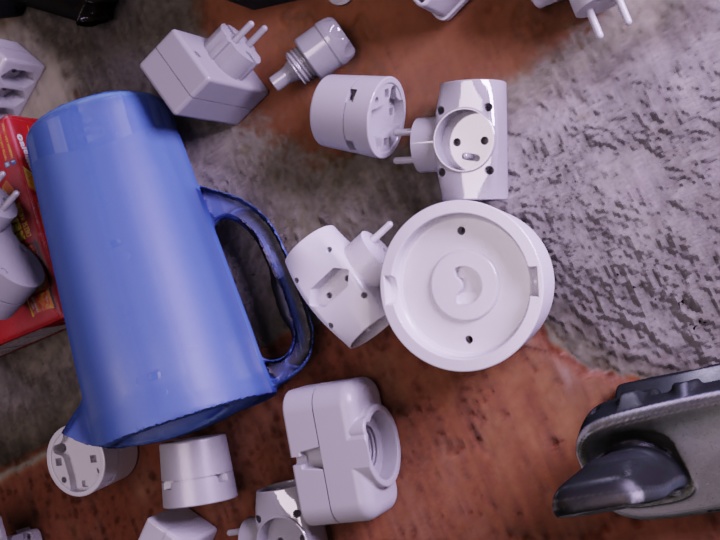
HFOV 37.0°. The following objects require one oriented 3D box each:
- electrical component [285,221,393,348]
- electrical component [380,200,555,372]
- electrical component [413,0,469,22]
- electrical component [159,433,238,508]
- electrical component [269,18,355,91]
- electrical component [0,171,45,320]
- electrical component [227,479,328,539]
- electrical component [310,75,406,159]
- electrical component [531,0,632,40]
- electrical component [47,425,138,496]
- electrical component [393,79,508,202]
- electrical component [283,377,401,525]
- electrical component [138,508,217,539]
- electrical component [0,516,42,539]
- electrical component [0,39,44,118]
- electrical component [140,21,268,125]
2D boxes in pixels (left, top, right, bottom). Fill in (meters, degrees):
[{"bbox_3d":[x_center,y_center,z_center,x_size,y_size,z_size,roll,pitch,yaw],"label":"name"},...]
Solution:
[{"bbox_3d":[0.000,0.000,0.743,0.079,0.043,0.077,-43,75,19],"label":"electrical component"},{"bbox_3d":[0.074,0.009,0.701,0.108,0.060,0.108,1,93,24],"label":"electrical component"},{"bbox_3d":[0.053,-0.240,0.702,0.109,0.056,0.108,-44,75,20],"label":"electrical component"},{"bbox_3d":[-0.121,0.148,0.799,0.055,0.055,0.047,-11,84,24],"label":"electrical component"},{"bbox_3d":[-0.036,-0.147,0.752,0.061,0.035,0.035,-35,78,6],"label":"electrical component"},{"bbox_3d":[-0.275,-0.039,0.780,0.074,0.052,0.138,-44,75,18],"label":"electrical component"},{"bbox_3d":[-0.062,0.195,0.779,0.079,0.044,0.077,-14,87,24],"label":"electrical component"},{"bbox_3d":[-0.002,-0.106,0.734,0.047,0.055,0.055,11,97,27],"label":"electrical component"},{"bbox_3d":[0.144,-0.184,0.670,0.077,0.044,0.079,-24,83,23],"label":"electrical component"},{"bbox_3d":[-0.207,0.144,0.840,0.055,0.047,0.055,1,93,24],"label":"electrical component"},{"bbox_3d":[0.058,-0.084,0.713,0.079,0.044,0.077,0,92,24],"label":"electrical component"},{"bbox_3d":[-0.010,0.125,0.747,0.059,0.054,0.095,-11,88,24],"label":"electrical component"},{"bbox_3d":[-0.134,0.235,0.812,0.076,0.047,0.083,29,103,19],"label":"electrical component"},{"bbox_3d":[-0.288,0.240,0.872,0.042,0.064,0.081,-19,85,22],"label":"electrical component"},{"bbox_3d":[-0.314,-0.154,0.875,0.076,0.047,0.083,39,107,18],"label":"electrical component"},{"bbox_3d":[-0.096,-0.147,0.758,0.076,0.083,0.047,-41,76,20],"label":"electrical component"}]
